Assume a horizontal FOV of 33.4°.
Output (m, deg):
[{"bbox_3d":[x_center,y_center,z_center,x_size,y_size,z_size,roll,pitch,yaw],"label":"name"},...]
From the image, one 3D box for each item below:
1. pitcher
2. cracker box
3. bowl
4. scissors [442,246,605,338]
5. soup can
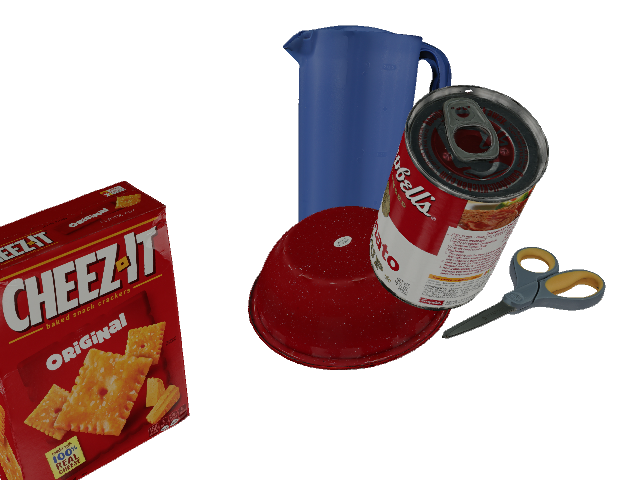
[{"bbox_3d":[0.046,-0.109,1.160,0.149,0.243,0.144,8,11,27],"label":"pitcher"},{"bbox_3d":[-0.194,0.082,0.856,0.163,0.214,0.072,-25,37,-36],"label":"cracker box"},{"bbox_3d":[0.020,0.022,0.815,0.162,0.055,0.162,-6,39,4],"label":"bowl"},{"bbox_3d":[0.165,0.043,0.946,0.201,0.016,0.096,-7,36,-30],"label":"scissors"},{"bbox_3d":[0.065,-0.019,0.531,0.068,0.068,0.102,0,-34,-9],"label":"soup can"}]
